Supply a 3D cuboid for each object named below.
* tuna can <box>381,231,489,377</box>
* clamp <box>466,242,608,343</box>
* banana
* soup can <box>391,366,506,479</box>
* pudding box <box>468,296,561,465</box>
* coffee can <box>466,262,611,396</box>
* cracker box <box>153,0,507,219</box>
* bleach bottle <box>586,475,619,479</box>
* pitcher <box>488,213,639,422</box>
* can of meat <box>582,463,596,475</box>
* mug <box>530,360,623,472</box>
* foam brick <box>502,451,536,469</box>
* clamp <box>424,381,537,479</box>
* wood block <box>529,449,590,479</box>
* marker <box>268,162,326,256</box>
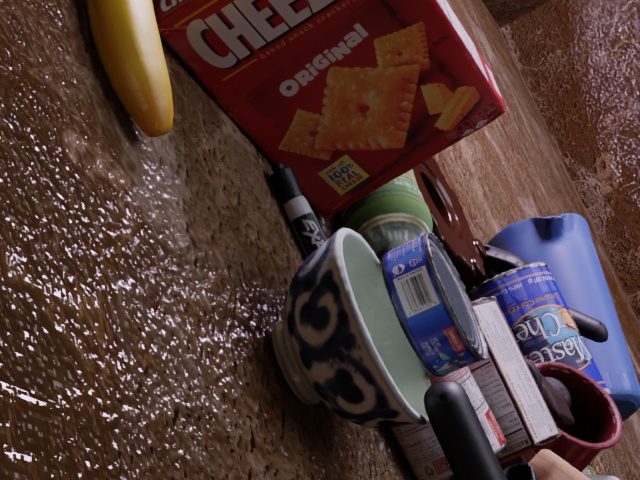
[{"bbox_3d":[0.070,0.040,0.657,0.086,0.034,0.086,58,15,-26],"label":"tuna can"},{"bbox_3d":[0.217,0.068,1.117,0.171,0.120,0.039,56,28,-5],"label":"clamp"},{"bbox_3d":[-0.110,-0.142,0.632,0.069,0.037,0.198,42,26,-36],"label":"banana"},{"bbox_3d":[0.075,0.108,0.727,0.102,0.069,0.068,63,18,1],"label":"soup can"},{"bbox_3d":[0.111,0.111,0.780,0.039,0.090,0.113,-10,70,-47],"label":"pudding box"},{"bbox_3d":[0.203,0.106,1.032,0.102,0.103,0.140,20,45,-65],"label":"coffee can"},{"bbox_3d":[0.011,-0.132,0.750,0.213,0.164,0.072,47,21,-39],"label":"cracker box"},{"bbox_3d":[0.227,0.311,0.827,0.102,0.068,0.251,8,51,-30],"label":"bleach bottle"},{"bbox_3d":[0.287,0.103,1.259,0.149,0.145,0.243,24,43,-44],"label":"pitcher"},{"bbox_3d":[0.232,0.240,0.990,0.102,0.057,0.084,37,28,-53],"label":"can of meat"},{"bbox_3d":[0.193,0.157,0.924,0.093,0.082,0.117,-3,46,-36],"label":"mug"},{"bbox_3d":[0.142,0.181,0.831,0.078,0.053,0.051,66,18,12],"label":"foam brick"},{"bbox_3d":[0.122,0.194,0.605,0.164,0.036,0.210,42,27,-57],"label":"clamp"},{"bbox_3d":[0.193,0.228,0.685,0.090,0.090,0.206,45,-6,-21],"label":"wood block"},{"bbox_3d":[-0.005,0.001,0.745,0.121,0.020,0.020,64,18,8],"label":"marker"}]
